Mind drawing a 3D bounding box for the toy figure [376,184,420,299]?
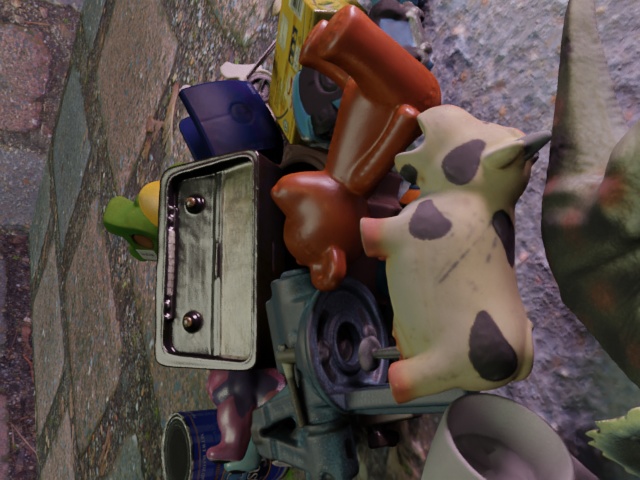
[{"bbox_3d":[0.095,-0.016,0.516,0.064,0.057,0.154,25,101,47],"label":"toy figure"}]

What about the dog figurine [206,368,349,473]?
[{"bbox_3d":[-0.068,0.155,0.646,0.192,0.108,0.219,-10,60,9],"label":"dog figurine"}]

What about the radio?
[{"bbox_3d":[-0.109,0.025,0.590,0.131,0.073,0.229,-5,77,21],"label":"radio"}]

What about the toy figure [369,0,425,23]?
[{"bbox_3d":[0.081,-0.311,0.559,0.089,0.082,0.180,10,96,53],"label":"toy figure"}]

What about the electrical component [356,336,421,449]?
[{"bbox_3d":[0.063,0.158,0.551,0.078,0.045,0.102,-25,65,19],"label":"electrical component"}]

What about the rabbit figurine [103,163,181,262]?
[{"bbox_3d":[-0.235,-0.063,0.855,0.159,0.121,0.170,-2,52,31],"label":"rabbit figurine"}]

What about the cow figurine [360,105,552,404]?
[{"bbox_3d":[0.096,0.002,0.362,0.127,0.085,0.195,-10,80,13],"label":"cow figurine"}]

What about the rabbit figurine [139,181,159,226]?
[{"bbox_3d":[-0.158,-0.020,0.722,0.163,0.173,0.122,20,81,48],"label":"rabbit figurine"}]

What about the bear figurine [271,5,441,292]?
[{"bbox_3d":[0.009,-0.068,0.448,0.195,0.132,0.120,-56,19,8],"label":"bear figurine"}]

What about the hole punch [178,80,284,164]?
[{"bbox_3d":[-0.113,-0.144,0.687,0.142,0.116,0.092,61,165,11],"label":"hole punch"}]

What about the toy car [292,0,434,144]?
[{"bbox_3d":[0.053,-0.161,0.555,0.162,0.103,0.109,-28,62,32],"label":"toy car"}]

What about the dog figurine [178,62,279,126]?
[{"bbox_3d":[-0.123,-0.176,0.832,0.190,0.172,0.121,113,142,-79],"label":"dog figurine"}]

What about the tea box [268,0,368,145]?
[{"bbox_3d":[-0.009,-0.210,0.641,0.169,0.068,0.098,105,148,-45],"label":"tea box"}]

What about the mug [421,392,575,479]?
[{"bbox_3d":[0.114,0.174,0.350,0.110,0.081,0.107,45,134,41],"label":"mug"}]

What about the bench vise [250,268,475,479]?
[{"bbox_3d":[0.037,0.125,0.462,0.241,0.128,0.223,-15,71,36],"label":"bench vise"}]

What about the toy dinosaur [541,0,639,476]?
[{"bbox_3d":[0.203,0.013,0.319,0.192,0.131,0.405,-49,42,39],"label":"toy dinosaur"}]

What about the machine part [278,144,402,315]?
[{"bbox_3d":[-0.001,-0.002,0.625,0.202,0.087,0.200,30,109,51],"label":"machine part"}]
